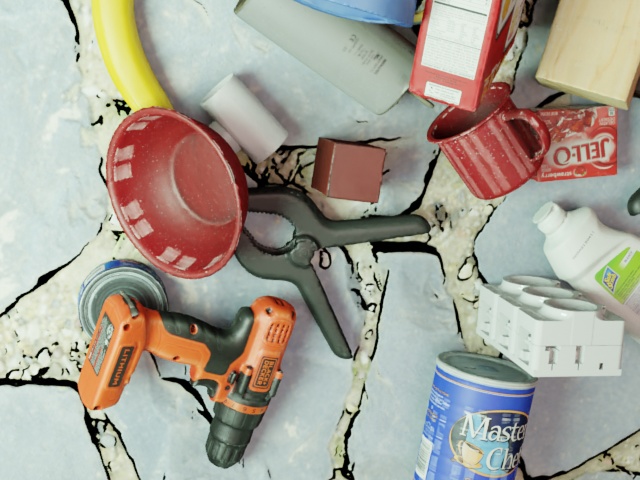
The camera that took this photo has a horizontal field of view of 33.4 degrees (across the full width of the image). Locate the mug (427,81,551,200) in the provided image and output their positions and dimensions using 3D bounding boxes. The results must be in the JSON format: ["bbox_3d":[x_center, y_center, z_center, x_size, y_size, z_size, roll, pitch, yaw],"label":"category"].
[{"bbox_3d":[0.171,-0.095,1.026,0.081,0.117,0.093,53,54,-21],"label":"mug"}]

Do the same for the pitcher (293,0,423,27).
[{"bbox_3d":[0.049,-0.301,0.869,0.145,0.149,0.243,15,100,-5],"label":"pitcher"}]

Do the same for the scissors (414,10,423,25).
[{"bbox_3d":[0.103,-0.286,0.997,0.096,0.016,0.202,29,110,-25],"label":"scissors"}]

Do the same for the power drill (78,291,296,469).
[{"bbox_3d":[-0.127,0.129,1.006,0.187,0.057,0.184,11,105,-32],"label":"power drill"}]

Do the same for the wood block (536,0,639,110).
[{"bbox_3d":[0.283,-0.239,1.019,0.090,0.090,0.206,19,97,15],"label":"wood block"}]

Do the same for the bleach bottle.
[{"bbox_3d":[0.327,0.039,1.110,0.250,0.068,0.102,38,81,-12],"label":"bleach bottle"}]

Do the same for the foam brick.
[{"bbox_3d":[0.026,-0.068,1.015,0.051,0.078,0.053,7,99,-12],"label":"foam brick"}]

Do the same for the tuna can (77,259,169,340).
[{"bbox_3d":[-0.187,0.063,1.014,0.086,0.034,0.086,-2,101,-12],"label":"tuna can"}]

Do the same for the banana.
[{"bbox_3d":[-0.170,-0.190,0.969,0.069,0.037,0.198,-6,102,-11],"label":"banana"}]

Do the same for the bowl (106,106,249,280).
[{"bbox_3d":[-0.119,-0.048,0.971,0.055,0.162,0.162,-29,110,-49],"label":"bowl"}]

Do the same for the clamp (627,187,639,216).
[{"bbox_3d":[0.387,-0.085,1.111,0.120,0.039,0.171,8,92,-20],"label":"clamp"}]

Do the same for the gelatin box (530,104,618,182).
[{"bbox_3d":[0.258,-0.099,1.084,0.089,0.030,0.073,-5,101,-11],"label":"gelatin box"}]

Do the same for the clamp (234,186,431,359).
[{"bbox_3d":[-0.007,0.001,1.038,0.210,0.036,0.165,35,99,-13],"label":"clamp"}]

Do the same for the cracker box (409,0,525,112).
[{"bbox_3d":[0.143,-0.244,0.922,0.072,0.164,0.214,17,127,13],"label":"cracker box"}]

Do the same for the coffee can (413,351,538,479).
[{"bbox_3d":[0.155,0.194,1.079,0.102,0.103,0.140,9,98,-14],"label":"coffee can"}]
